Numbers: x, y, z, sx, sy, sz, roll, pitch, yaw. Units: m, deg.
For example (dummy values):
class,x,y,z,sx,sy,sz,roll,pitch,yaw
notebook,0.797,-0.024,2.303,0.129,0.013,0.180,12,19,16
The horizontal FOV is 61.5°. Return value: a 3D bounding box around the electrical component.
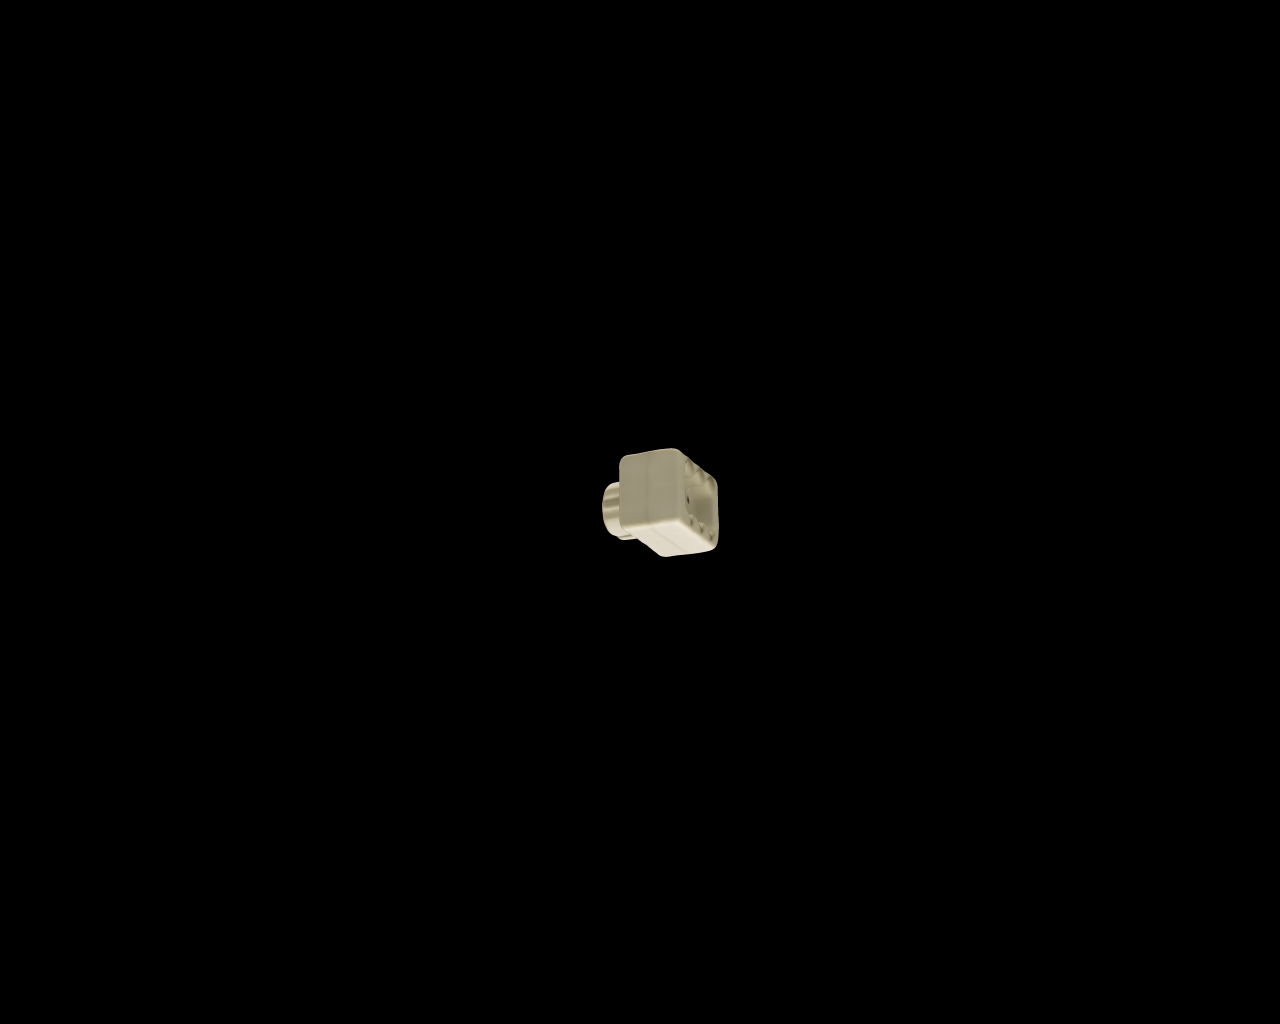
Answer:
class,x,y,z,sx,sy,sz,roll,pitch,yaw
electrical component,0.001,-0.003,0.650,0.077,0.047,0.065,-8,-20,22
